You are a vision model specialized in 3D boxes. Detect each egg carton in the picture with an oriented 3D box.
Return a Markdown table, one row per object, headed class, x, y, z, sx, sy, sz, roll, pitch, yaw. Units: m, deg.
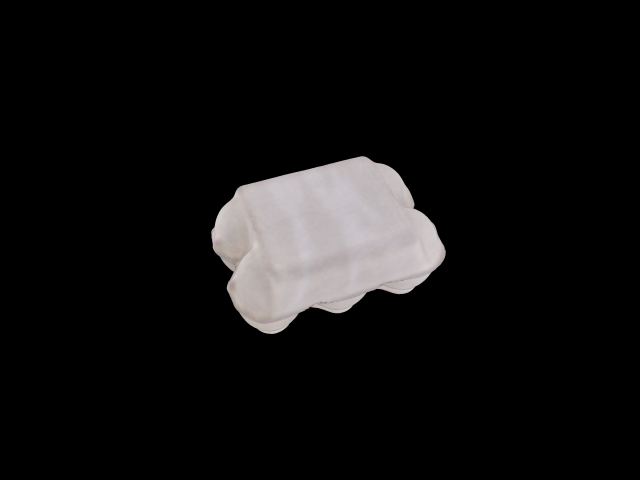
| class | x | y | z | sx | sy | sz | roll | pitch | yaw |
| --- | --- | --- | --- | --- | --- | --- | --- | --- | --- |
| egg carton | 0.004 | 0.001 | 0.400 | 0.150 | 0.069 | 0.107 | -17 | 51 | -14 |
